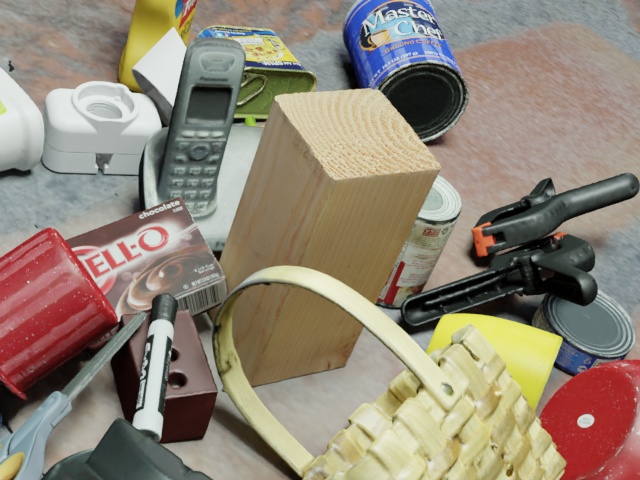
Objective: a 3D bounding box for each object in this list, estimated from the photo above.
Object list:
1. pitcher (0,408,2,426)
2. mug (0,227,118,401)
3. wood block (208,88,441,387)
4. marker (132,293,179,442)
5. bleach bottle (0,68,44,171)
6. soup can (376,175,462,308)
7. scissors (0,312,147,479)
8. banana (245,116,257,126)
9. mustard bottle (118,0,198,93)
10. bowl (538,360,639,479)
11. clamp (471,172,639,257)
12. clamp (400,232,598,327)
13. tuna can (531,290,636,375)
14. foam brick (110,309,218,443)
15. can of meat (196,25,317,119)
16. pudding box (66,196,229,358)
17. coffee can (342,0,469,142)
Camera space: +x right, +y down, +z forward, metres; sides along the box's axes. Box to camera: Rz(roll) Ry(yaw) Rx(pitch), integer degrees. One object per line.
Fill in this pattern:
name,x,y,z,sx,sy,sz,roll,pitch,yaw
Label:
pitcher,-0.302,0.039,0.673,0.144,0.149,0.243,-18,49,-19
mug,-0.192,0.043,0.719,0.081,0.093,0.117,-35,21,-9
wood block,-0.005,0.000,0.774,0.090,0.206,0.090,-9,49,-32
marker,-0.108,0.081,0.703,0.020,0.020,0.121,13,42,-11
bleach bottle,-0.345,-0.068,0.812,0.250,0.068,0.103,-25,58,-39
soup can,0.070,-0.001,0.892,0.068,0.102,0.068,12,41,-11
scissors,-0.161,0.112,0.654,0.201,0.096,0.016,-43,113,-26
banana,0.011,-0.065,0.988,0.198,0.037,0.069,25,41,4
mustard bottle,-0.138,-0.233,0.987,0.058,0.192,0.096,23,39,1
bowl,0.199,0.140,0.740,0.055,0.162,0.162,38,35,-22
clamp,0.215,-0.028,0.998,0.171,0.120,0.039,-30,101,-39
clamp,0.186,0.028,0.907,0.165,0.036,0.209,-8,9,38
tuna can,0.228,0.079,0.928,0.086,0.034,0.086,13,41,-11
foam brick,-0.110,0.095,0.742,0.052,0.051,0.078,-3,46,-26
can of meat,-0.068,-0.166,1.045,0.101,0.057,0.084,-3,43,-37
pudding box,-0.136,0.026,0.793,0.113,0.039,0.090,-21,54,-16
coffee can,0.086,-0.182,1.102,0.102,0.103,0.140,6,43,-19
